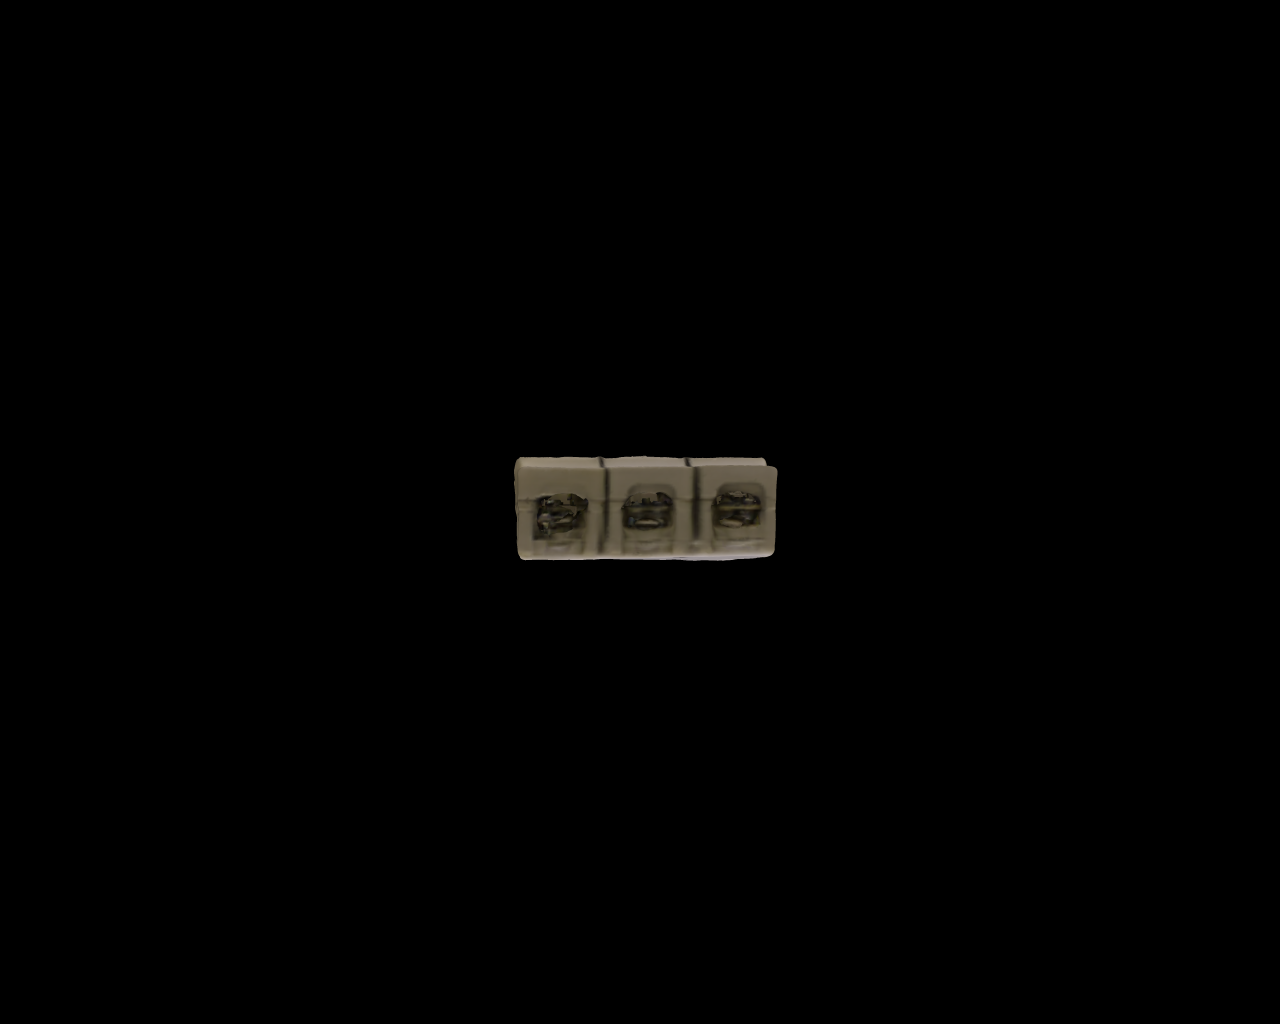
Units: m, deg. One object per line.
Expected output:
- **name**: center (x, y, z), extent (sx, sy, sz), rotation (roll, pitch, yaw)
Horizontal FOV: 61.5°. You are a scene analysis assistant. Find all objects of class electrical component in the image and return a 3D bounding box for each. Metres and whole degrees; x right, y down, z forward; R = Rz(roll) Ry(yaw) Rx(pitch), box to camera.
- **electrical component**: center (0.001, -0.003, 0.650), extent (0.150, 0.061, 0.089), rotation (0, -4, -7)
